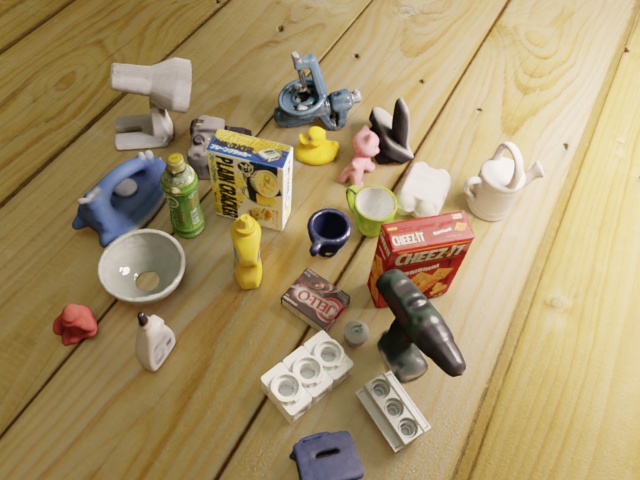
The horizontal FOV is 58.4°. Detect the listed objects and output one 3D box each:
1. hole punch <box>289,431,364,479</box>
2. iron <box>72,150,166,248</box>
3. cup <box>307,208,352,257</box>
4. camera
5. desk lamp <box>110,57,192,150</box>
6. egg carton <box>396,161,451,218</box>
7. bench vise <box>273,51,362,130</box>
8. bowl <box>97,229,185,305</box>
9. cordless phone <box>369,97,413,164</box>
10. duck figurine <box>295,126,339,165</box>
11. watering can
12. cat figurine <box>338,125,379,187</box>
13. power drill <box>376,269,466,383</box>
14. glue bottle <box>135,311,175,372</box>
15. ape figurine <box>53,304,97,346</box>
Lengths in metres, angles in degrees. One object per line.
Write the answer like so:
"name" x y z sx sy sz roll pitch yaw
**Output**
"hole punch" 0.010 0.371 0.955 0.109 0.091 0.101 -11 58 -12
"iron" -0.406 -0.114 1.210 0.118 0.141 0.259 29 59 14
"cup" 0.011 0.004 1.196 0.091 0.095 0.118 26 58 12
"camera" -0.229 -0.223 1.322 0.137 0.101 0.143 3 56 -3
"desk lamp" -0.383 -0.313 1.301 0.203 0.213 0.118 -7 57 -9
"egg carton" 0.234 -0.109 1.306 0.107 0.069 0.150 22 57 9
"bench vise" -0.008 -0.365 1.364 0.208 0.220 0.121 -19 60 -16
"bowl" -0.347 0.065 1.137 0.167 0.075 0.167 2 56 -3
"cordless phone" 0.173 -0.281 1.344 0.094 0.185 0.147 -15 59 -14
"duck figurine" -0.006 -0.231 1.355 0.104 0.086 0.077 0 57 -5
"watering can" 0.406 -0.139 1.266 0.173 0.194 0.100 -28 63 -21
"cat figurine" 0.096 -0.199 1.324 0.067 0.118 0.128 24 58 11
"power drill" 0.169 0.174 1.029 0.076 0.208 0.229 -21 61 -17
"glue bottle" -0.299 0.169 1.013 0.037 0.173 0.078 25 58 12
"ape figurine" -0.455 0.149 1.061 0.077 0.092 0.076 18 57 7
